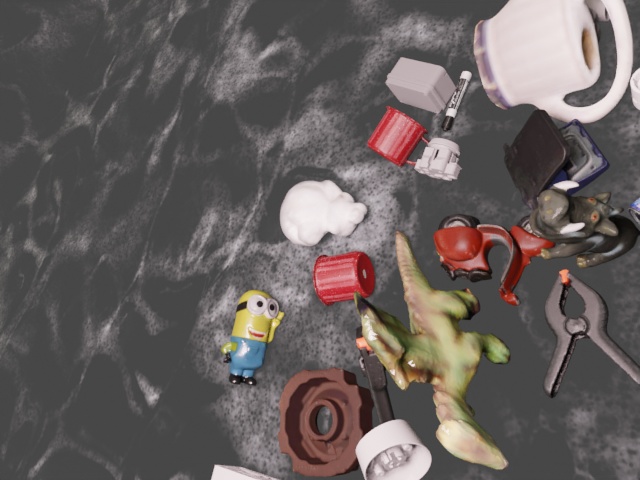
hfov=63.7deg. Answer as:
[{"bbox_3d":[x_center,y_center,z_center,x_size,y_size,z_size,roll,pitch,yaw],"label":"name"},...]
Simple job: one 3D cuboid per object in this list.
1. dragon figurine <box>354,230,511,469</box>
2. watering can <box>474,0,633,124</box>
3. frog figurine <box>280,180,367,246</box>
[{"bbox_3d":[0.138,0.118,0.721,0.121,0.241,0.419,-43,51,21],"label":"dragon figurine"},{"bbox_3d":[0.342,-0.341,0.794,0.223,0.105,0.345,-9,102,46],"label":"watering can"},{"bbox_3d":[0.003,-0.050,0.986,0.159,0.121,0.139,6,54,51],"label":"frog figurine"}]
